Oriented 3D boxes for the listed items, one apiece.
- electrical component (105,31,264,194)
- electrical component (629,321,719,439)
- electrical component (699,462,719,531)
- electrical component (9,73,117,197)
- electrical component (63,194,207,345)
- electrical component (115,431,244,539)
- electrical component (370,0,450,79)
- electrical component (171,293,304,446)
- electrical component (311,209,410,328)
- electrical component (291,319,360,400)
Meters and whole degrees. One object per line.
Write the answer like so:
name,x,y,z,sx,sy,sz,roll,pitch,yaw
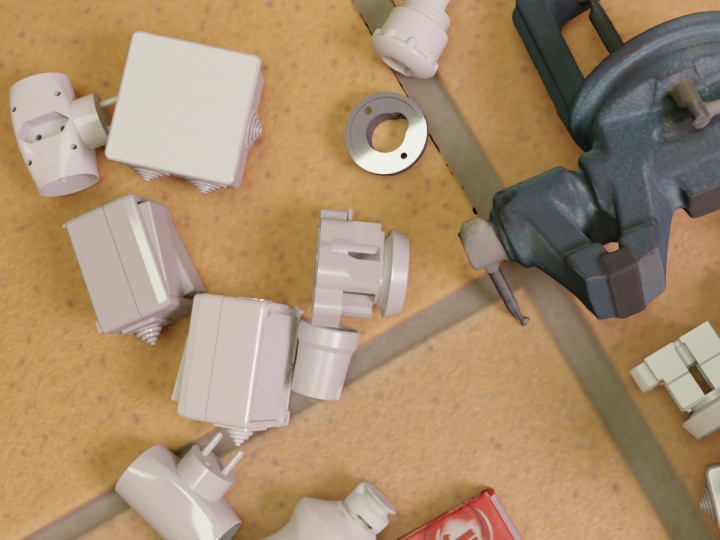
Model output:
electrical component,-0.116,-0.106,0.731,0.100,0.048,0.099,12,87,3
electrical component,0.207,0.068,0.651,0.066,0.048,0.055,-33,71,8
electrical component,0.255,0.149,0.630,0.100,0.048,0.099,-13,82,11
electrical component,-0.199,-0.101,0.759,0.079,0.043,0.077,-19,82,3
electrical component,-0.147,0.002,0.728,0.061,0.062,0.096,-23,80,10
electrical component,-0.110,0.144,0.716,0.077,0.043,0.079,41,94,13
electrical component,0.040,-0.161,0.711,0.048,0.048,0.062,28,84,14
electrical component,-0.082,0.066,0.706,0.061,0.062,0.096,7,86,21
electrical component,0.000,0.000,0.693,0.057,0.058,0.078,6,58,-5
electrical component,-0.024,0.059,0.707,0.040,0.040,0.046,14,93,14
